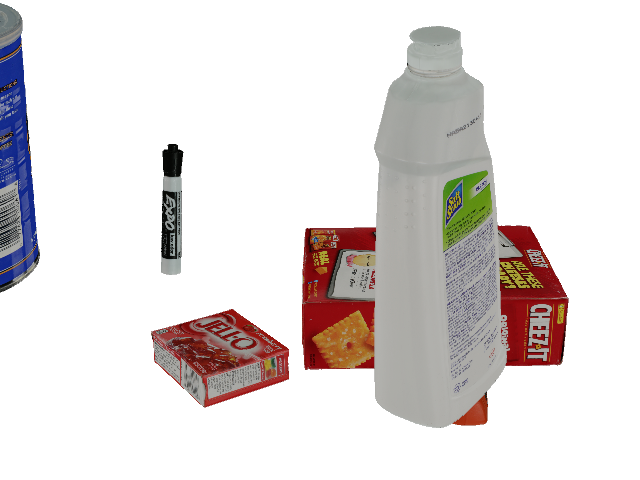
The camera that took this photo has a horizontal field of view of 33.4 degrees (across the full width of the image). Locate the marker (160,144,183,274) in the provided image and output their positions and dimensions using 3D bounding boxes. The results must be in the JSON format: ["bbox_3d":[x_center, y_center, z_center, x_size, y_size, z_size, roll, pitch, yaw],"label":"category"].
[{"bbox_3d":[-0.137,-0.028,0.983,0.020,0.121,0.020,3,15,-1],"label":"marker"}]

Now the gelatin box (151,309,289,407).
[{"bbox_3d":[-0.077,0.086,0.807,0.073,0.030,0.089,-14,25,-30],"label":"gelatin box"}]

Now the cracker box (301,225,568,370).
[{"bbox_3d":[0.091,0.047,0.933,0.213,0.072,0.164,0,22,0],"label":"cracker box"}]

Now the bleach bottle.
[{"bbox_3d":[0.074,-0.010,0.660,0.068,0.251,0.102,17,36,30],"label":"bleach bottle"}]

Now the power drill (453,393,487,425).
[{"bbox_3d":[0.163,0.105,1.164,0.057,0.188,0.184,5,25,4],"label":"power drill"}]

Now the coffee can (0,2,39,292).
[{"bbox_3d":[-0.208,-0.050,0.574,0.103,0.140,0.103,2,27,-1],"label":"coffee can"}]
